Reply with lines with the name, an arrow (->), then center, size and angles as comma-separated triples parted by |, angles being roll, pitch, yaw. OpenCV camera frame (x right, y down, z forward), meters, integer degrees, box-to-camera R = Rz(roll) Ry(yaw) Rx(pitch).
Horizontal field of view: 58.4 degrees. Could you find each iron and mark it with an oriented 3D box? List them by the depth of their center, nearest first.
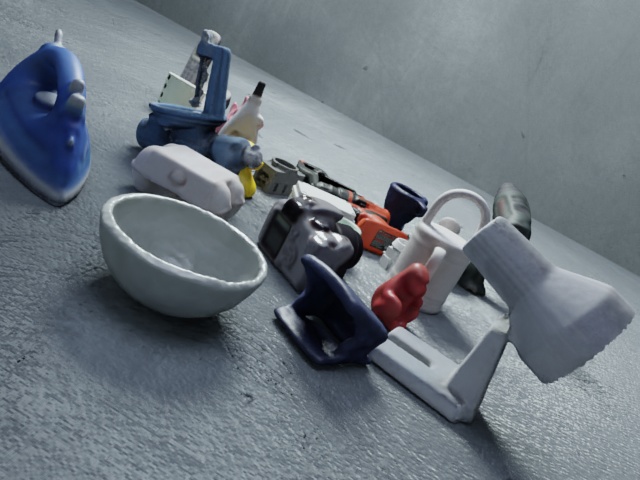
iron -> -0.319, -0.161, 0.698 | 0.119, 0.141, 0.257 | 12, 24, -41

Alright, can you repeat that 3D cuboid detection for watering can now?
watering can -> 0.189, 0.007, 0.900 | 0.101, 0.194, 0.172 | 24, 18, -13

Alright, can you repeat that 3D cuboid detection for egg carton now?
egg carton -> -0.180, -0.077, 0.790 | 0.150, 0.069, 0.107 | 30, 18, 6

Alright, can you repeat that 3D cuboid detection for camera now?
camera -> 0.007, 0.003, 0.795 | 0.137, 0.101, 0.142 | 13, 23, -40

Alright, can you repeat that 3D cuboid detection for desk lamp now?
desk lamp -> 0.194, 0.096, 0.630 | 0.203, 0.213, 0.118 | 34, 19, 18

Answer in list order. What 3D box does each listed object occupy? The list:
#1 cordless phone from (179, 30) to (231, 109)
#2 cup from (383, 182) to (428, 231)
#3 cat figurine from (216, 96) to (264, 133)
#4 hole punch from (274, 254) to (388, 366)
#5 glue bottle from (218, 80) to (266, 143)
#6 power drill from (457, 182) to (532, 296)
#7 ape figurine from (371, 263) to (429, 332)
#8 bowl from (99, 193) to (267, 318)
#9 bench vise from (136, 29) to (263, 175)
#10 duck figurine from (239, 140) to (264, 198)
cordless phone -> -0.258, -0.377, 1.311 | 0.147, 0.185, 0.094 | 36, 19, 22
cup -> 0.179, -0.059, 1.229 | 0.092, 0.095, 0.117 | 15, 22, -35
cat figurine -> -0.168, -0.246, 1.194 | 0.067, 0.117, 0.127 | 15, 22, -34
hole punch -> 0.020, 0.075, 0.631 | 0.101, 0.091, 0.108 | 10, 25, -44
glue bottle -> -0.138, -0.210, 1.049 | 0.078, 0.173, 0.037 | 22, 19, -19
power drill -> 0.341, -0.004, 1.131 | 0.075, 0.208, 0.229 | 27, 18, -3
ape figurine -> 0.115, 0.073, 0.775 | 0.078, 0.092, 0.076 | 15, 22, -35
bowl -> -0.140, 0.025, 0.558 | 0.167, 0.074, 0.167 | 25, 18, -9
bench vise -> -0.166, -0.198, 0.899 | 0.207, 0.219, 0.121 | 27, 18, -4
duck figurine -> -0.142, -0.132, 0.972 | 0.104, 0.086, 0.078 | 33, 18, 14
